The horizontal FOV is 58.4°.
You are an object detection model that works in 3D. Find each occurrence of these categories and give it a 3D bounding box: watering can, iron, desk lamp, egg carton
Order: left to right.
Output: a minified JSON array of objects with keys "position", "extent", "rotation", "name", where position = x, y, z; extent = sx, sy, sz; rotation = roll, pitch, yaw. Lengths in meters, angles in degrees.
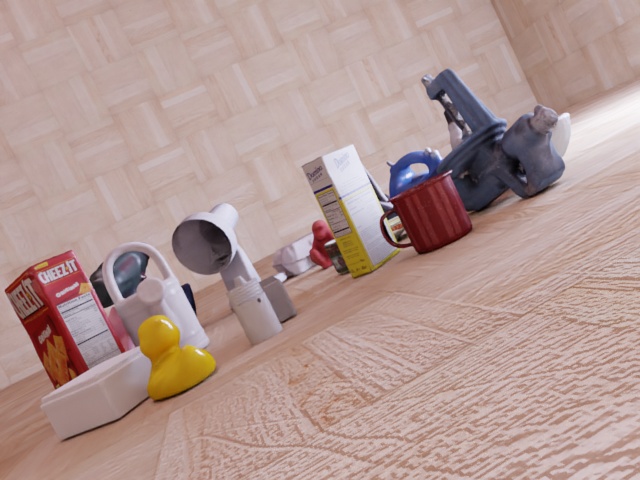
[{"position":[-0.249,0.091,0.855],"extent":[0.101,0.194,0.172],"rotation":[-29,4,-43],"name":"watering can"},{"position":[-0.185,0.031,1.164],"extent":[0.117,0.213,0.203],"rotation":[-25,3,18],"name":"desk lamp"},{"position":[-0.032,0.028,1.296],"extent":[0.151,0.069,0.107],"rotation":[-28,4,-32],"name":"egg carton"},{"position":[0.246,-0.153,1.356],"extent":[0.119,0.141,0.257],"rotation":[-28,3,-26],"name":"iron"}]

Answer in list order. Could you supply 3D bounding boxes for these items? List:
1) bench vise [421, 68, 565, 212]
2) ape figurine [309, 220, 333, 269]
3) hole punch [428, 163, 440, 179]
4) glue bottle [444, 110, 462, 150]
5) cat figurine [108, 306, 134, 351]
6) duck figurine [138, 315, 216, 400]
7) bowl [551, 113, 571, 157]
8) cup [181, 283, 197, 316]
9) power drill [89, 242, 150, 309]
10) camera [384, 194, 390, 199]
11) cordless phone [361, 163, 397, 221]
[{"position":[0.239,-0.162,0.813],"extent":[0.206,0.220,0.122],"rotation":[-23,4,43],"name":"bench vise"},{"position":[0.010,0.004,1.133],"extent":[0.077,0.092,0.076],"rotation":[-26,3,10],"name":"ape figurine"},{"position":[0.199,-0.081,0.998],"extent":[0.101,0.091,0.109],"rotation":[-26,3,5],"name":"hole punch"},{"position":[0.279,-0.172,1.103],"extent":[0.037,0.173,0.078],"rotation":[-27,3,-7],"name":"glue bottle"},{"position":[-0.385,0.186,1.117],"extent":[0.067,0.118,0.127],"rotation":[-29,4,-37],"name":"cat figurine"},{"position":[-0.170,0.125,0.643],"extent":[0.078,0.086,0.104],"rotation":[-29,4,-40],"name":"duck figurine"},{"position":[0.346,-0.142,0.955],"extent":[0.167,0.075,0.167],"rotation":[-26,3,2],"name":"bowl"},{"position":[-0.299,0.154,1.162],"extent":[0.118,0.095,0.091],"rotation":[-28,4,-25],"name":"cup"},{"position":[-0.325,0.111,1.031],"extent":[0.075,0.208,0.230],"rotation":[-26,3,8],"name":"power drill"},{"position":[0.126,-0.078,1.481],"extent":[0.137,0.101,0.143],"rotation":[-27,3,-18],"name":"camera"},{"position":[0.117,-0.111,1.318],"extent":[0.094,0.185,0.147],"rotation":[-26,3,-3],"name":"cordless phone"}]
